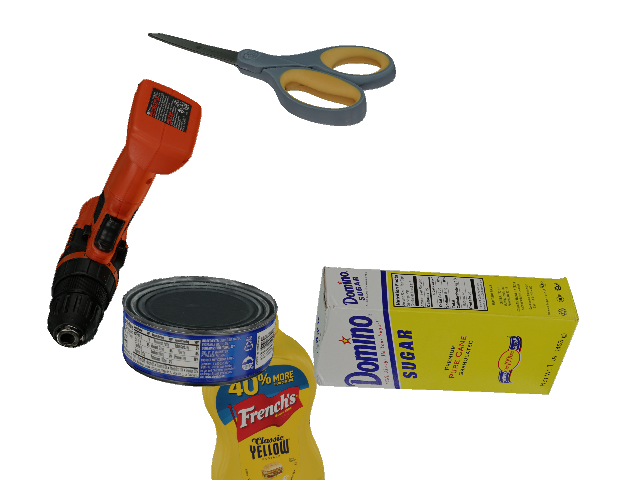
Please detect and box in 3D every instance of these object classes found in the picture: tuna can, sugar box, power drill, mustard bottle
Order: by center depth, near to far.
[{"bbox_3d":[-0.067,0.049,0.594,0.086,0.034,0.086,4,17,-2],"label":"tuna can"},{"bbox_3d":[0.085,0.067,0.764,0.176,0.048,0.093,0,-44,-5],"label":"sugar box"},{"bbox_3d":[-0.165,-0.024,0.870,0.057,0.188,0.184,25,31,-18],"label":"power drill"},{"bbox_3d":[-0.050,0.134,0.901,0.096,0.192,0.058,-8,17,-11],"label":"mustard bottle"}]

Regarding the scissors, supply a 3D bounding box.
[{"bbox_3d":[-0.030,-0.132,0.765,0.096,0.016,0.202,-30,45,-29],"label":"scissors"}]
